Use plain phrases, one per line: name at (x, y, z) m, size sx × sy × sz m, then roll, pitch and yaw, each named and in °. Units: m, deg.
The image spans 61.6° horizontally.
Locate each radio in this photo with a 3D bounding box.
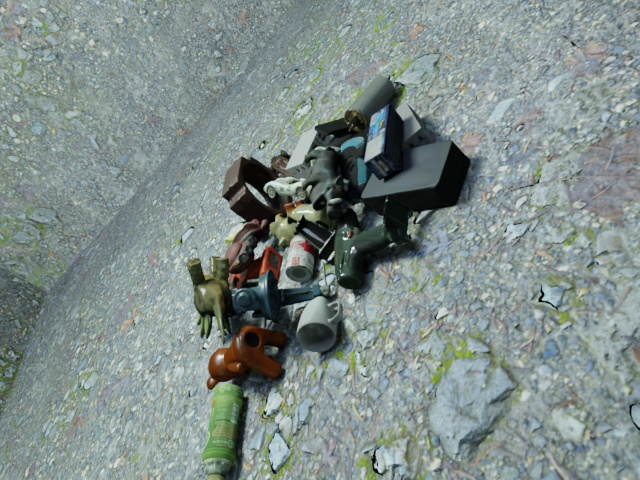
radio at (0.207, -0.134, 1.177) m, size 0.230 × 0.073 × 0.131 m, roll -4°, pitch 54°, yaw 51°

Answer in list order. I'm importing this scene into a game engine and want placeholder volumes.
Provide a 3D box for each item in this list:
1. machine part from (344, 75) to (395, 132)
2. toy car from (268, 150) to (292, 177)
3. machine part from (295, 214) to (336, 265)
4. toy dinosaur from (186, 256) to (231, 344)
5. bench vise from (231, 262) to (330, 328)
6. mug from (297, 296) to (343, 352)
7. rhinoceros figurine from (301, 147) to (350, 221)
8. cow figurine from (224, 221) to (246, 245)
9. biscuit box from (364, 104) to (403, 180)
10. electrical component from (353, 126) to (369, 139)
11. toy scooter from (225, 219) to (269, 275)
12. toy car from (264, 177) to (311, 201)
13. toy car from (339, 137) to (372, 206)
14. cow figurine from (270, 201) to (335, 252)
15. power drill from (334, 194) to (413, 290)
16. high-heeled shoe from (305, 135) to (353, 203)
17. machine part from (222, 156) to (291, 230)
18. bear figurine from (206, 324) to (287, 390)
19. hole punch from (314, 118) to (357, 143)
machine part at (0.140, -0.379, 1.498) m, size 0.079 × 0.079 × 0.243 m, roll -10°, pitch 36°, yaw 50°
toy car at (-0.119, -0.245, 1.776) m, size 0.089 × 0.053 × 0.202 m, roll -48°, pitch 28°, yaw 0°
machine part at (-0.003, -0.004, 1.300) m, size 0.139 × 0.039 × 0.084 m, roll 38°, pitch 98°, yaw 21°
toy dinosaur at (-0.268, 0.142, 1.344) m, size 0.471 × 0.105 × 0.198 m, roll -168°, pitch 71°, yaw -77°
bench vise at (-0.093, 0.132, 1.236) m, size 0.241 × 0.223 × 0.129 m, roll -9°, pitch 72°, yaw 7°
mug at (0.003, 0.163, 1.129) m, size 0.109 × 0.080 × 0.107 m, roll -45°, pitch 20°, yaw 25°
rhinoceros figurine at (0.017, -0.131, 1.273) m, size 0.112 × 0.073 × 0.190 m, roll -9°, pitch 59°, yaw 9°
cow figurine at (-0.217, -0.028, 1.664) m, size 0.167 × 0.068 × 0.098 m, roll -18°, pitch 38°, yaw 44°
biscuit box at (0.148, -0.227, 1.227) m, size 0.059 × 0.062 × 0.203 m, roll -29°, pitch 32°, yaw 34°
electrical component at (0.128, -0.239, 1.416) m, size 0.115 × 0.058 × 0.134 m, roll -32°, pitch 35°, yaw 35°
toy scooter at (-0.191, 0.006, 1.456) m, size 0.135 × 0.075 × 0.184 m, roll -29°, pitch 31°, yaw 50°
toy car at (-0.065, -0.138, 1.415) m, size 0.202 × 0.056 × 0.073 m, roll 8°, pitch 21°, yaw 43°
toy car at (0.111, -0.166, 1.306) m, size 0.109 × 0.103 × 0.161 m, roll -11°, pitch 83°, yaw 56°
cow figurine at (-0.047, -0.038, 1.398) m, size 0.195 × 0.127 × 0.085 m, roll -4°, pitch 8°, yaw 34°
power drill at (0.103, -0.018, 1.170) m, size 0.207 × 0.086 × 0.232 m, roll -29°, pitch 39°, yaw 41°
high-heeled shoe at (0.031, -0.175, 1.462) m, size 0.248 × 0.086 × 0.145 m, roll -54°, pitch 31°, yaw 8°
machine part at (-0.187, -0.136, 1.597) m, size 0.087 × 0.201 × 0.201 m, roll -38°, pitch 32°, yaw 28°
bear figurine at (-0.179, 0.282, 1.247) m, size 0.195 × 0.132 × 0.120 m, roll -51°, pitch 21°, yaw 41°
hole punch at (0.058, -0.299, 1.568) m, size 0.116 × 0.092 × 0.142 m, roll -22°, pitch 25°, yaw -12°
